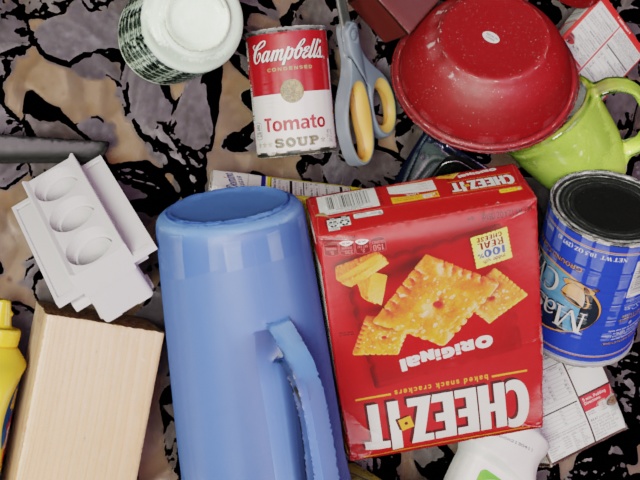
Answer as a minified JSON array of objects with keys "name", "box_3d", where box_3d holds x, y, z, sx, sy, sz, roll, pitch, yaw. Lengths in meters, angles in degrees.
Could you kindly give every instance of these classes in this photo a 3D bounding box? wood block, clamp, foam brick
[{"name":"wood block","box_3d":[-0.188,0.159,0.817,0.090,0.090,0.206,11,90,-20]},{"name":"clamp","box_3d":[-0.285,-0.092,0.796,0.209,0.036,0.164,-30,102,-15]},{"name":"foam brick","box_3d":[0.073,-0.216,0.910,0.053,0.051,0.078,45,78,-15]}]

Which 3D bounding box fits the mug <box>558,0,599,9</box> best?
[{"name":"mug","box_3d":[0.226,-0.268,0.949,0.117,0.093,0.081,39,84,13]}]

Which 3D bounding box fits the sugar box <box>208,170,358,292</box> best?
[{"name":"sugar box","box_3d":[-0.006,0.001,0.860,0.176,0.048,0.093,5,115,-7]}]

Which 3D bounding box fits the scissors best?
[{"name":"scissors","box_3d":[0.033,-0.163,0.885,0.096,0.016,0.202,-17,106,-57]}]

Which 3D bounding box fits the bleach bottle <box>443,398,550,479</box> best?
[{"name":"bleach bottle","box_3d":[0.140,0.248,0.900,0.102,0.068,0.251,25,79,-14]}]

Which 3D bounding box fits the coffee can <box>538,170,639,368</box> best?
[{"name":"coffee can","box_3d":[0.235,0.025,0.921,0.102,0.103,0.140,-12,132,-19]}]

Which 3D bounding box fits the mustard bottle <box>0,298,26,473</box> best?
[{"name":"mustard bottle","box_3d":[-0.256,0.137,0.787,0.058,0.096,0.191,11,89,-18]}]

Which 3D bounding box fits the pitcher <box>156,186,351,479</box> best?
[{"name":"pitcher","box_3d":[-0.047,0.090,0.792,0.149,0.144,0.243,0,109,17]}]

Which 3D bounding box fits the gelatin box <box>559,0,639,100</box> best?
[{"name":"gelatin box","box_3d":[0.247,-0.170,0.986,0.089,0.030,0.073,-46,108,-11]}]

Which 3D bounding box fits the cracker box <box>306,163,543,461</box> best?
[{"name":"cracker box","box_3d":[0.085,0.060,0.829,0.164,0.072,0.214,-9,118,-2]}]

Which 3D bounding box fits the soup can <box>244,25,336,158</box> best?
[{"name":"soup can","box_3d":[-0.024,-0.120,0.872,0.068,0.069,0.102,-7,96,-19]}]

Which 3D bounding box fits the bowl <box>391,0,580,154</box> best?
[{"name":"bowl","box_3d":[0.141,-0.154,0.892,0.162,0.055,0.162,0,62,0]}]

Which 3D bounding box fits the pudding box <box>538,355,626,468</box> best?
[{"name":"pudding box","box_3d":[0.218,0.139,0.979,0.090,0.039,0.113,-21,86,-16]}]
